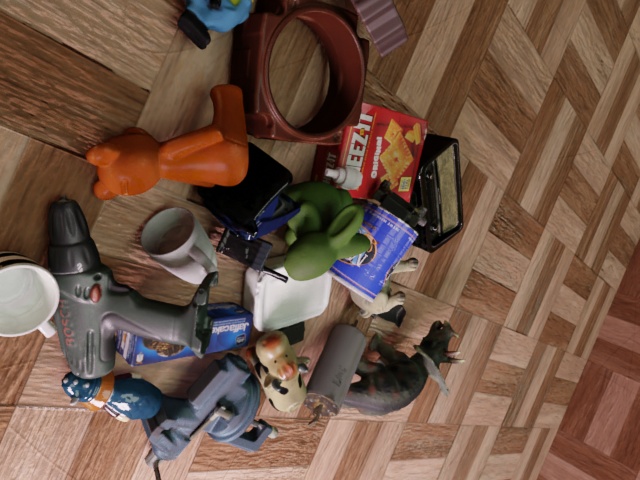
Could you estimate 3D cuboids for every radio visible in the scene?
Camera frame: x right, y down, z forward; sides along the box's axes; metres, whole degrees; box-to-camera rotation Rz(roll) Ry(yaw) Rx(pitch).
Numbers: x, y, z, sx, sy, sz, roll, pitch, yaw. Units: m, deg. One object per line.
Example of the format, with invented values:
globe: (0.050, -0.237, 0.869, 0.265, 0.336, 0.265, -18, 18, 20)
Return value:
radio: (0.234, -0.094, 1.137, 0.131, 0.073, 0.229, -36, 128, -29)

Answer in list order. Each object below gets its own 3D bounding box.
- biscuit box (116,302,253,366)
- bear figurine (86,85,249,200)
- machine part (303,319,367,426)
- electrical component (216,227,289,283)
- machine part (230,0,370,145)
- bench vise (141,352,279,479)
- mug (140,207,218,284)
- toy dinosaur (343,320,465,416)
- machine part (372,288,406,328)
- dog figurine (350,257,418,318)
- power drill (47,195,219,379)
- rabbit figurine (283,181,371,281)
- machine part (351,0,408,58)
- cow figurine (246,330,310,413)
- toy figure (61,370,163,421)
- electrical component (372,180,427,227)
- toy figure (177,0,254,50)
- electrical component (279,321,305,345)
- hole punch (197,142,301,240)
biscuit box: (-0.200, 0.138, 0.818, 0.202, 0.059, 0.062, -1, 107, -45)
bear figurine: (-0.195, -0.119, 0.697, 0.196, 0.132, 0.120, -4, 150, -13)
machine part: (0.030, 0.248, 1.035, 0.243, 0.079, 0.079, -60, 142, -43)
electrical component: (-0.096, 0.021, 0.821, 0.119, 0.075, 0.047, 24, 89, -2)
machine part: (-0.026, -0.245, 0.795, 0.201, 0.087, 0.200, -2, 105, -40)
bench vise: (-0.164, 0.302, 0.883, 0.240, 0.129, 0.223, 42, 78, -40)
mug: (-0.182, 0.019, 0.759, 0.081, 0.110, 0.107, -55, 150, -19)
toy dinosaur: (0.140, 0.298, 1.125, 0.405, 0.192, 0.131, -21, 119, -39)
machine part: (0.144, 0.143, 1.176, 0.138, 0.039, 0.084, 40, 72, -44)
dog figurine: (0.070, 0.056, 1.037, 0.190, 0.121, 0.172, 22, 86, -33)
power drill: (-0.236, 0.067, 0.672, 0.207, 0.086, 0.231, 5, 103, -6)
rabbit figurine: (-0.002, -0.003, 0.846, 0.170, 0.159, 0.121, -86, 163, -46)
machine part: (0.074, -0.361, 0.801, 0.056, 0.179, 0.179, -27, 135, 14)
cow figurine: (-0.068, 0.226, 0.914, 0.085, 0.127, 0.194, -29, 136, -20)
toy figure: (-0.296, 0.216, 0.758, 0.058, 0.064, 0.154, -35, 136, 22)
electrical component: (0.144, -0.062, 0.950, 0.045, 0.102, 0.078, -57, 163, 23)
toy figure: (-0.115, -0.333, 0.690, 0.180, 0.082, 0.089, -52, 137, -12)
electrical component: (-0.055, 0.174, 1.004, 0.063, 0.021, 0.093, -13, 115, -41)
hole punch: (-0.102, -0.062, 0.788, 0.116, 0.142, 0.092, -44, 156, -12)
